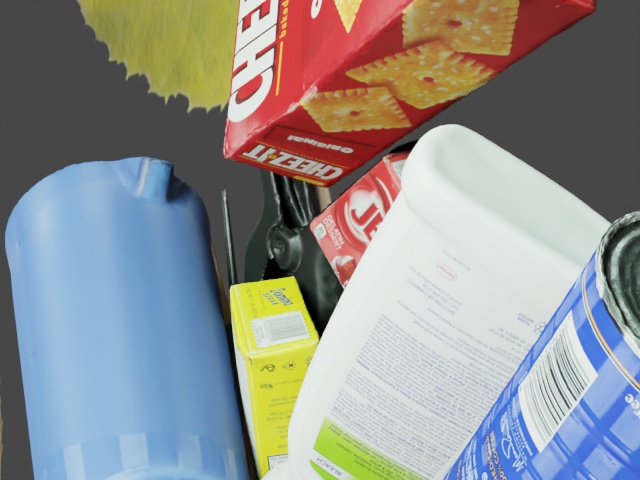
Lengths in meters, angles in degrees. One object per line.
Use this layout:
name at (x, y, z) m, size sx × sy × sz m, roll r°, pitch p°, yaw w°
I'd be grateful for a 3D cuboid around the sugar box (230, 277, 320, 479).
sugar box at (-0.018, 0.120, 0.613) m, size 0.093 × 0.048 × 0.176 m, roll -114°, pitch 14°, yaw -68°

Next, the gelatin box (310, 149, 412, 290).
gelatin box at (0.041, 0.009, 0.540) m, size 0.073 × 0.030 × 0.089 m, roll -40°, pitch 74°, yaw 47°

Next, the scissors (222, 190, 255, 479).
scissors at (-0.054, 0.075, 0.679) m, size 0.096 × 0.016 × 0.202 m, roll -67°, pitch -30°, yaw -74°

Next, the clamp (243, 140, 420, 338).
clamp at (-0.004, 0.001, 0.640) m, size 0.165 × 0.036 × 0.210 m, roll 33°, pitch 124°, yaw 48°

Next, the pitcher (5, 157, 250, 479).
pitcher at (-0.116, 0.082, 0.626) m, size 0.243 × 0.145 × 0.149 m, roll -109°, pitch -2°, yaw -46°

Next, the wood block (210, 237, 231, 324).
wood block at (-0.115, 0.097, 0.793) m, size 0.091 × 0.090 × 0.206 m, roll -51°, pitch 50°, yaw 51°

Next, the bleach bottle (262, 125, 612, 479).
bleach bottle at (0.030, 0.074, 0.495) m, size 0.102 × 0.068 × 0.251 m, roll 34°, pitch 124°, yaw 4°

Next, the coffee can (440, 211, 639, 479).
coffee can at (0.111, 0.074, 0.375) m, size 0.103 × 0.102 × 0.140 m, roll 61°, pitch 142°, yaw 38°

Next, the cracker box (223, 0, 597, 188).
cracker box at (0.031, -0.137, 0.492) m, size 0.214 × 0.072 × 0.164 m, roll -29°, pitch 52°, yaw 57°
